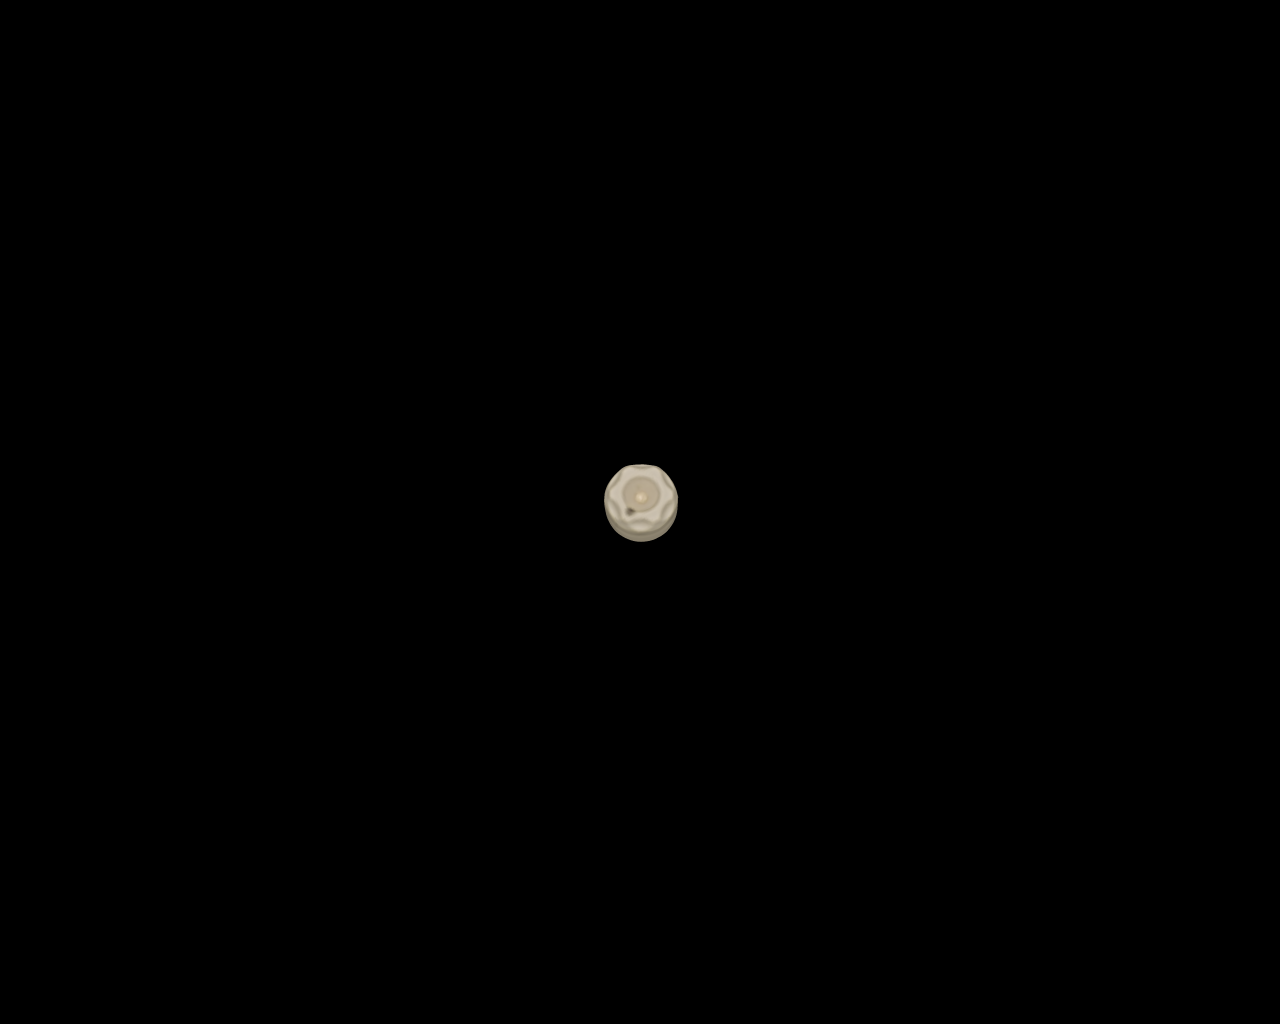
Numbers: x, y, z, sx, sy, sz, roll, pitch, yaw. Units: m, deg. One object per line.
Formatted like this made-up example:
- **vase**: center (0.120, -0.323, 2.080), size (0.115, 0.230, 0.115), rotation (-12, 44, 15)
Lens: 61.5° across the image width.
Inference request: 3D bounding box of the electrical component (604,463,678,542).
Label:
- **electrical component**: center (0.001, -0.003, 0.650), size (0.043, 0.043, 0.062), rotation (0, -16, 0)
